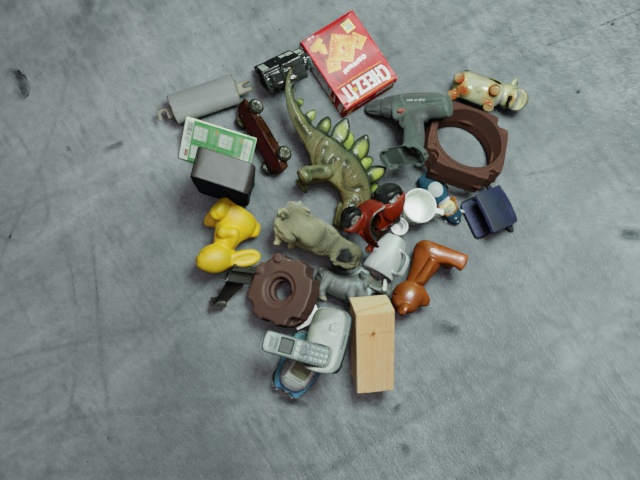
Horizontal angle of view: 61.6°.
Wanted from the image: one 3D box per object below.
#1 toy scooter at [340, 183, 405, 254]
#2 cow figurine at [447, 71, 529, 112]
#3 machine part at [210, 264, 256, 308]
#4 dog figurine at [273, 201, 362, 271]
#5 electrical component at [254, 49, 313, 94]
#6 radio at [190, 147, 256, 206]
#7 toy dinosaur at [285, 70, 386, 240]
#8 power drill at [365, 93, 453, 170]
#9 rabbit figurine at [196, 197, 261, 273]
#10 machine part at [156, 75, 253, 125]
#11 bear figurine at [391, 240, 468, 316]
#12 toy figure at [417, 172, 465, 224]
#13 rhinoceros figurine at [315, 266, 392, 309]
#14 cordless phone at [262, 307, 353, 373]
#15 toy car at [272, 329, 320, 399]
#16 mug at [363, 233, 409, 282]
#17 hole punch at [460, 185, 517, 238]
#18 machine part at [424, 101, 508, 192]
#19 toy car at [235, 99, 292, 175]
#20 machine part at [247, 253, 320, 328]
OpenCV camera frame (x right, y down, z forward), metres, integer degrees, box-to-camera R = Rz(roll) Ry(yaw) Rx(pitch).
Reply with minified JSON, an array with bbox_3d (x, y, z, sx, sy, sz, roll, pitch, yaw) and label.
[{"bbox_3d":[0.135,-0.045,1.278,0.184,0.075,0.135,-31,122,-20],"label":"toy scooter"},{"bbox_3d":[0.438,-0.381,1.386,0.195,0.127,0.085,21,125,13],"label":"cow figurine"},{"bbox_3d":[-0.211,0.109,1.274,0.139,0.084,0.039,-49,59,24],"label":"machine part"},{"bbox_3d":[0.000,-0.007,1.253,0.191,0.172,0.121,24,92,29],"label":"dog figurine"},{"bbox_3d":[-0.087,-0.424,1.337,0.134,0.115,0.058,-25,123,-3],"label":"electrical component"},{"bbox_3d":[-0.219,-0.140,1.243,0.131,0.229,0.073,16,85,-6],"label":"radio"},{"bbox_3d":[0.032,-0.188,1.315,0.198,0.105,0.471,-43,104,-11],"label":"toy dinosaur"},{"bbox_3d":[0.200,-0.270,1.305,0.232,0.085,0.207,-2,52,28],"label":"power drill"},{"bbox_3d":[-0.226,0.010,1.283,0.162,0.122,0.173,39,60,-22],"label":"rabbit figurine"},{"bbox_3d":[-0.288,-0.349,1.335,0.243,0.079,0.079,-20,86,-5],"label":"machine part"},{"bbox_3d":[0.258,0.103,1.312,0.132,0.120,0.195,21,84,-6],"label":"bear figurine"},{"bbox_3d":[0.309,-0.104,1.370,0.064,0.058,0.154,-38,87,37],"label":"toy figure"},{"bbox_3d":[0.080,0.117,1.316,0.190,0.073,0.112,12,83,-2],"label":"rhinoceros figurine"},{"bbox_3d":[-0.029,0.211,1.204,0.184,0.088,0.146,18,74,-8],"label":"cordless phone"},{"bbox_3d":[-0.047,0.297,1.274,0.109,0.103,0.161,32,80,0],"label":"toy car"},{"bbox_3d":[0.172,0.040,1.319,0.080,0.110,0.107,36,76,-39],"label":"mug"},{"bbox_3d":[0.438,-0.075,1.362,0.116,0.092,0.142,-25,83,-10],"label":"hole punch"},{"bbox_3d":[0.359,-0.236,1.346,0.201,0.087,0.201,19,67,-3],"label":"machine part"},{"bbox_3d":[-0.140,-0.257,1.334,0.053,0.089,0.202,-26,84,-40],"label":"toy car"},{"bbox_3d":[-0.088,0.121,1.279,0.180,0.056,0.179,-5,75,20],"label":"machine part"}]
